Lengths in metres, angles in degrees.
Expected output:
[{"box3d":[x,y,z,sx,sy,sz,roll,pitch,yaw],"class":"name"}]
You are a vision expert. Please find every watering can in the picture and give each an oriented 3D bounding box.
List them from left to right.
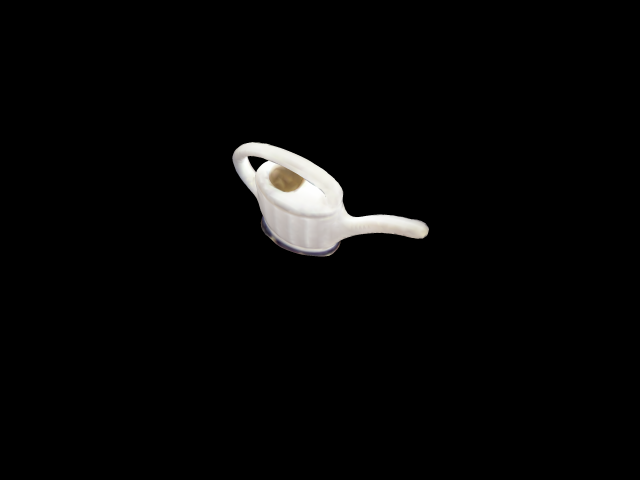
[{"box3d":[0.003,-0.043,0.850,0.349,0.106,0.219,28,-26,16],"class":"watering can"}]
